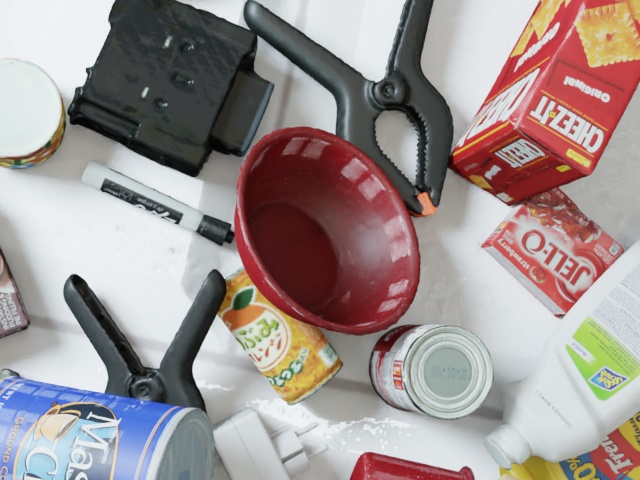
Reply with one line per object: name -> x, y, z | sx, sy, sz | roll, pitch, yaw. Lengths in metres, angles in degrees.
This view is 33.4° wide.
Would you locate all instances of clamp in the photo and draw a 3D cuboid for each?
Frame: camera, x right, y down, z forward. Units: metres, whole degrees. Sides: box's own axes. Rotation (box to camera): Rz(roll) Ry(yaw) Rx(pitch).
clamp -> -0.132, 0.099, 0.771 | 0.120, 0.039, 0.171 | 7, 95, 16
clamp -> 0.056, -0.122, 0.832 | 0.164, 0.036, 0.210 | -27, 93, -10

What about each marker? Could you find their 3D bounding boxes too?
marker -> -0.120, -0.026, 0.801 | 0.121, 0.020, 0.020 | 25, 81, -7

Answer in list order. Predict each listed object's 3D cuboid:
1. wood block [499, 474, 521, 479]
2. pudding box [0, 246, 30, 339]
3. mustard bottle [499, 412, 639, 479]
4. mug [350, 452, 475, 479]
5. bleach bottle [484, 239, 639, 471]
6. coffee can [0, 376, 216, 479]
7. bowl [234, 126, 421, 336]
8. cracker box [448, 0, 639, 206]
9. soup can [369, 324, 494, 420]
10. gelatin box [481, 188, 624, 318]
wood block -> 0.205, 0.261, 0.780 | 0.206, 0.090, 0.090 | 21, 43, -12
pudding box -> -0.269, 0.026, 0.759 | 0.090, 0.039, 0.113 | -22, 90, -11
mustard bottle -> 0.213, 0.159, 0.827 | 0.191, 0.058, 0.096 | -25, 82, -11
mug -> 0.063, 0.199, 0.770 | 0.081, 0.117, 0.093 | 14, 72, -4
bleach bottle -> 0.219, 0.078, 0.804 | 0.250, 0.068, 0.103 | -36, 59, -16
coffee can -> -0.154, 0.152, 0.712 | 0.140, 0.102, 0.103 | 7, 83, 16
bowl -> -0.005, 0.001, 0.771 | 0.161, 0.055, 0.162 | 20, 55, -31
cracker box -> 0.189, -0.141, 0.794 | 0.072, 0.164, 0.213 | 31, 80, -5
soup can -> 0.080, 0.096, 0.785 | 0.068, 0.102, 0.068 | 1, 85, -10
gelatin box -> 0.185, 0.007, 0.849 | 0.089, 0.030, 0.073 | 43, 80, -4
